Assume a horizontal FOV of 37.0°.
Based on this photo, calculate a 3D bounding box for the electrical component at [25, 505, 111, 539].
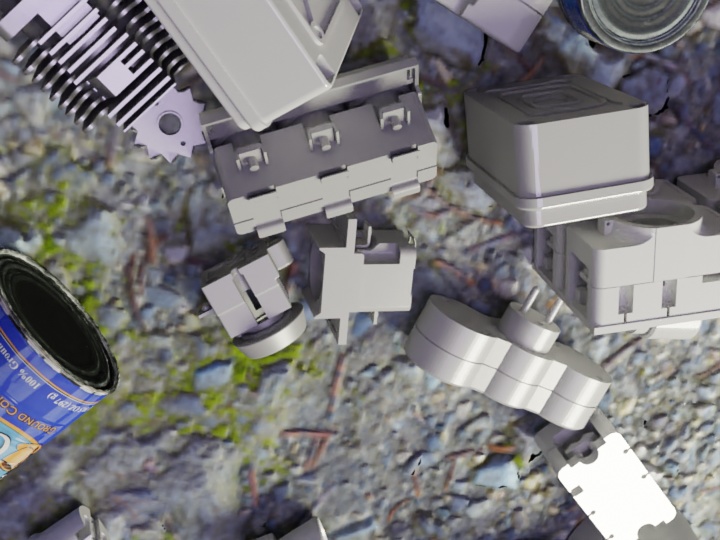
[{"bbox_3d":[-0.189,0.179,0.693,0.046,0.040,0.040,-36,115,-2],"label":"electrical component"}]

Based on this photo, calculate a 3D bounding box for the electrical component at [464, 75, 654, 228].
[{"bbox_3d":[0.110,-0.070,0.613,0.078,0.113,0.057,-10,111,-8],"label":"electrical component"}]

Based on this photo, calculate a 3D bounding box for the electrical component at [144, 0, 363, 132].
[{"bbox_3d":[-0.055,-0.144,0.546,0.056,0.108,0.108,-24,117,25],"label":"electrical component"}]

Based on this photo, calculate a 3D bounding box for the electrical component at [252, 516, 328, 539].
[{"bbox_3d":[-0.047,0.197,0.726,0.055,0.045,0.045,-20,115,-3],"label":"electrical component"}]

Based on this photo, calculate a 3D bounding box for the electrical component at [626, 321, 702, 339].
[{"bbox_3d":[0.188,0.025,0.708,0.078,0.040,0.040,2,111,-12],"label":"electrical component"}]

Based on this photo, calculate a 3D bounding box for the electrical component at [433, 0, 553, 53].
[{"bbox_3d":[0.062,-0.171,0.593,0.095,0.053,0.059,27,104,-21],"label":"electrical component"}]

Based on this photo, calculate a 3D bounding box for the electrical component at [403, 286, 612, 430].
[{"bbox_3d":[0.104,0.045,0.692,0.138,0.052,0.073,22,106,-19],"label":"electrical component"}]

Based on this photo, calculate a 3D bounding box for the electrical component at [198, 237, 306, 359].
[{"bbox_3d":[-0.063,0.020,0.650,0.066,0.048,0.055,-27,107,0],"label":"electrical component"}]

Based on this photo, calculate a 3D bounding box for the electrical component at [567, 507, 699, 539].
[{"bbox_3d":[0.206,0.228,0.784,0.108,0.060,0.108,-4,113,-10],"label":"electrical component"}]

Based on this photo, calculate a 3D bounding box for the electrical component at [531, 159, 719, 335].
[{"bbox_3d":[0.212,-0.022,0.658,0.186,0.105,0.060,-7,113,-9],"label":"electrical component"}]

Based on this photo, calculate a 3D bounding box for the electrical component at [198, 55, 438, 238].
[{"bbox_3d":[-0.021,-0.068,0.606,0.121,0.063,0.078,-17,155,-5],"label":"electrical component"}]

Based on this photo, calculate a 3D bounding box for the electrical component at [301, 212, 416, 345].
[{"bbox_3d":[0.000,0.000,0.658,0.064,0.042,0.081,-1,113,-15],"label":"electrical component"}]

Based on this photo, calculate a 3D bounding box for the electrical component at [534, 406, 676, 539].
[{"bbox_3d":[0.167,0.139,0.742,0.050,0.055,0.089,-37,114,4],"label":"electrical component"}]
